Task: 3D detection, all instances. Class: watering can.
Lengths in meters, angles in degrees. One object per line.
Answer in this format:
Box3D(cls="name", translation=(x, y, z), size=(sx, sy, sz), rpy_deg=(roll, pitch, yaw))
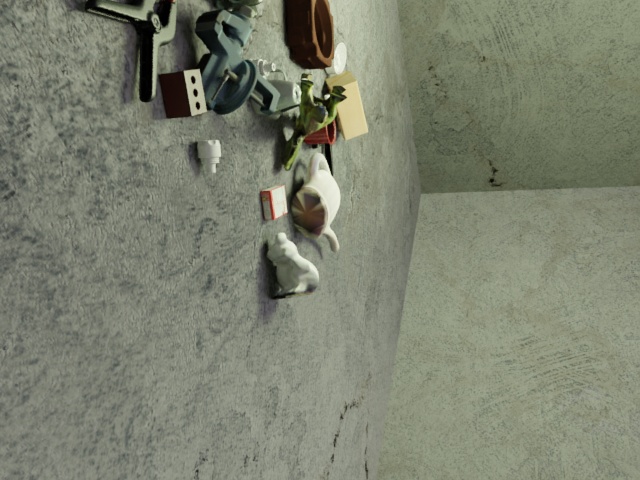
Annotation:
Box3D(cls="watering can", translation=(0.005, -0.076, 1.503), size=(0.229, 0.104, 0.341), rpy_deg=(-56, 141, -57))

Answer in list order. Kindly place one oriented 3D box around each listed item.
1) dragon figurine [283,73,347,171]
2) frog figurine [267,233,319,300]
Box3D(cls="dragon figurine", translation=(-0.033, -0.278, 1.299), size=(0.419, 0.122, 0.238), rpy_deg=(-84, -164, -60))
Box3D(cls="frog figurine", translation=(-0.069, 0.061, 1.271), size=(0.136, 0.123, 0.160), rpy_deg=(150, -67, -74))
